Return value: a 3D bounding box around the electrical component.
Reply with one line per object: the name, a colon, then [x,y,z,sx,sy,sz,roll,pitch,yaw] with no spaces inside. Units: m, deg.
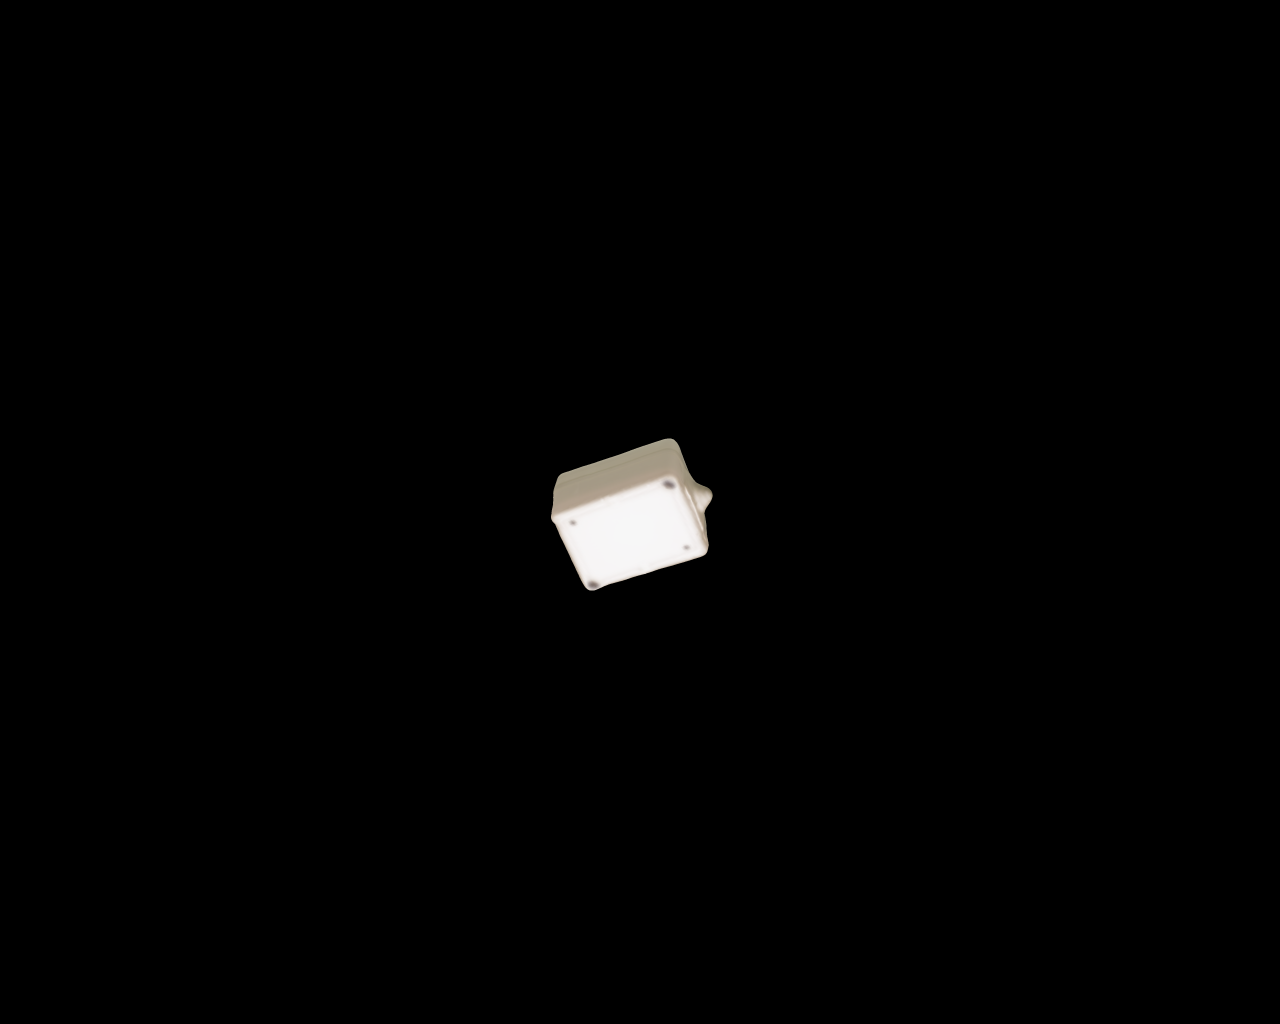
electrical component: [0.001,-0.003,0.650,0.096,0.061,0.061,-18,29,10]
